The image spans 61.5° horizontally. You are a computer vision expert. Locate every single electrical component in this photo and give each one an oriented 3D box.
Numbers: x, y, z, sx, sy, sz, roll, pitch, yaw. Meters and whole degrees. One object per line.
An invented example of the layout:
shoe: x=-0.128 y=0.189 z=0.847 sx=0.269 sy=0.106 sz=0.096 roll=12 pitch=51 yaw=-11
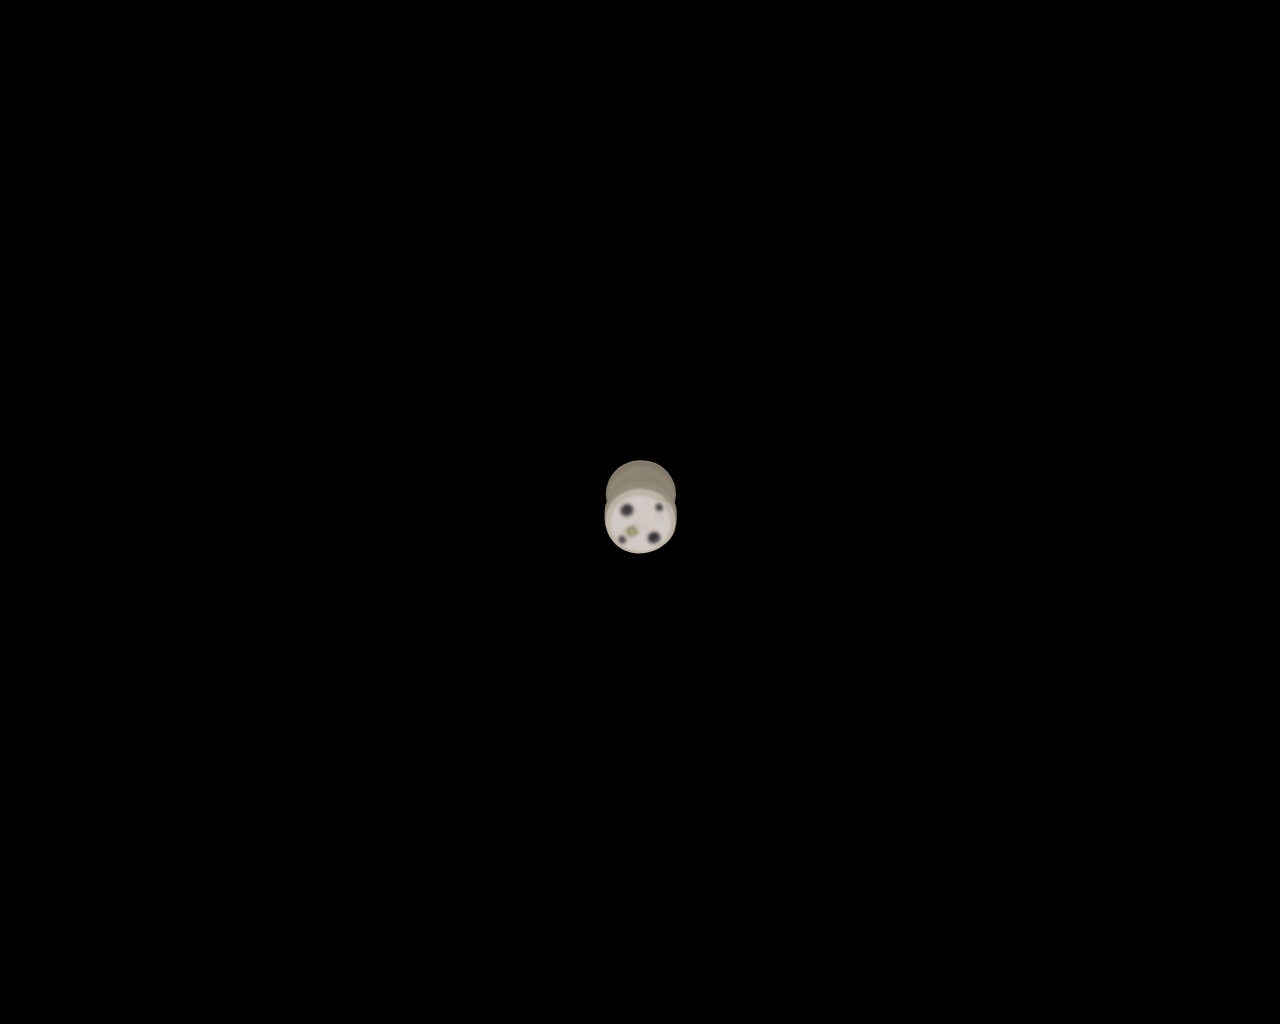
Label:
electrical component: x=0.001 y=-0.003 z=0.650 sx=0.045 sy=0.044 sz=0.055 roll=0 pitch=21 yaw=0
